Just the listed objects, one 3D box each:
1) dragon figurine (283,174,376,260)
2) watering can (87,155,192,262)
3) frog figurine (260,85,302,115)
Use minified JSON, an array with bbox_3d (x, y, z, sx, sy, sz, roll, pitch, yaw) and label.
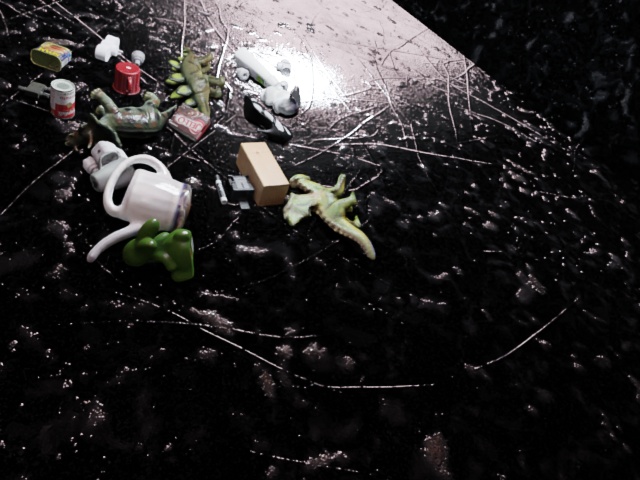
[{"bbox_3d":[0.005,-0.082,1.620,0.243,0.119,0.420,-10,47,-11],"label":"dragon figurine"},{"bbox_3d":[-0.467,-0.073,1.369,0.223,0.102,0.355,17,58,-17],"label":"watering can"},{"bbox_3d":[-0.158,-0.547,2.025,0.159,0.120,0.141,-6,47,20],"label":"frog figurine"}]
